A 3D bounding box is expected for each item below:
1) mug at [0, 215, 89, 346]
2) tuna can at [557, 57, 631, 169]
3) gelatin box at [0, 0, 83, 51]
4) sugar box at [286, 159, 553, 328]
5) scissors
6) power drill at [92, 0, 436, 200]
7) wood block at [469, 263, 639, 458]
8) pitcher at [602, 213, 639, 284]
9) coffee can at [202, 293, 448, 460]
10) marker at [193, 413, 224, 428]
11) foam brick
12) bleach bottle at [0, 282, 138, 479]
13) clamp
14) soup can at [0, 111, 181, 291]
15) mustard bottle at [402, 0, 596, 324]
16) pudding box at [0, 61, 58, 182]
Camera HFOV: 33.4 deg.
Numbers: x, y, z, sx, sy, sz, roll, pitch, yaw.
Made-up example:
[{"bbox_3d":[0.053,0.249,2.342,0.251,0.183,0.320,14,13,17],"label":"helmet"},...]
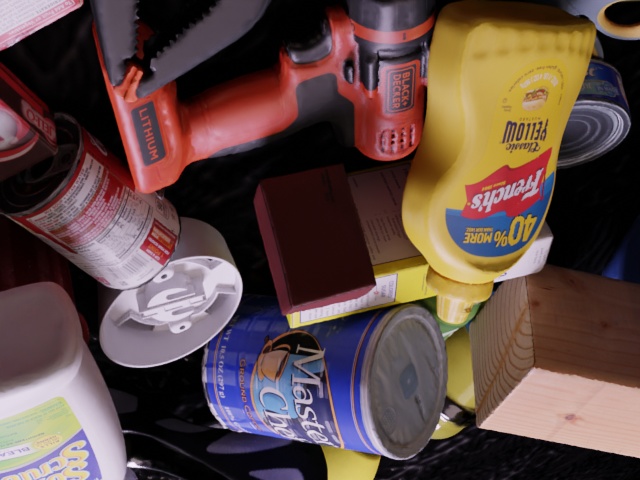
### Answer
[{"bbox_3d":[-0.200,0.042,0.667,0.093,0.081,0.117,9,133,-31],"label":"mug"},{"bbox_3d":[0.156,-0.080,0.693,0.086,0.034,0.086,-5,153,-3],"label":"tuna can"},{"bbox_3d":[-0.158,-0.121,0.503,0.089,0.073,0.030,-27,139,8],"label":"gelatin box"},{"bbox_3d":[0.054,-0.006,0.708,0.176,0.093,0.048,-10,142,-11],"label":"sugar box"},{"bbox_3d":[0.141,-0.150,0.608,0.096,0.016,0.201,-17,152,20],"label":"scissors"},{"bbox_3d":[-0.025,-0.103,0.591,0.187,0.057,0.184,-13,139,-8],"label":"power drill"},{"bbox_3d":[0.220,0.092,0.749,0.206,0.090,0.091,12,141,-13],"label":"wood block"},{"bbox_3d":[0.316,-0.026,0.777,0.149,0.145,0.243,15,136,-11],"label":"pitcher"},{"bbox_3d":[0.003,0.092,0.743,0.141,0.102,0.102,2,155,36],"label":"coffee can"},{"bbox_3d":[-0.051,0.142,0.895,0.121,0.020,0.020,-17,141,-4],"label":"marker"},{"bbox_3d":[-0.004,0.001,0.632,0.053,0.078,0.051,-13,170,-10],"label":"foam brick"},{"bbox_3d":[-0.162,0.126,0.667,0.102,0.068,0.251,-17,144,-2],"label":"bleach bottle"},{"bbox_3d":[-0.039,-0.157,0.494,0.164,0.036,0.210,14,115,-24],"label":"clamp"},{"bbox_3d":[-0.137,-0.020,0.632,0.068,0.068,0.102,-30,140,13],"label":"soup can"},{"bbox_3d":[0.095,-0.039,0.620,0.096,0.058,0.192,-7,119,-34],"label":"mustard bottle"},{"bbox_3d":[-0.213,-0.060,0.572,0.114,0.039,0.090,-23,141,15],"label":"pudding box"}]
